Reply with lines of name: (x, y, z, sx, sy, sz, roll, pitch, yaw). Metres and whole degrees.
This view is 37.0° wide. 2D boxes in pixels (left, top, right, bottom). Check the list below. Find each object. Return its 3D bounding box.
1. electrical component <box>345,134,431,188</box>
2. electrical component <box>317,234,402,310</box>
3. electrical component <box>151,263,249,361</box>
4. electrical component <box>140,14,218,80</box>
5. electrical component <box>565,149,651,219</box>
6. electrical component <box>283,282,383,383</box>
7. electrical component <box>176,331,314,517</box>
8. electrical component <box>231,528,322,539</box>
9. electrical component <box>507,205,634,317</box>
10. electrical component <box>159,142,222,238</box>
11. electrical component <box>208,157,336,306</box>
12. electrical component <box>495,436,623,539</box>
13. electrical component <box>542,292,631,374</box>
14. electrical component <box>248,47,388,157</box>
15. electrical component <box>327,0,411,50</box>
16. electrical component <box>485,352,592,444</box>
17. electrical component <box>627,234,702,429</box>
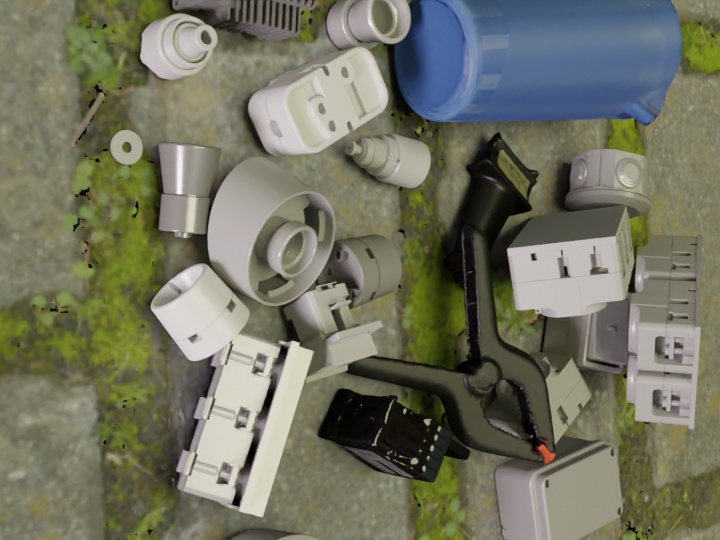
electrical component: (0.022, -0.092, 0.878, 0.078, 0.040, 0.040, 10, 84, -38)
electrical component: (0.000, 0.000, 0.854, 0.047, 0.055, 0.055, -16, 100, -42)
electrical component: (-0.114, 0.028, 0.762, 0.055, 0.055, 0.047, -49, 115, -28)
electrical component: (-0.122, -0.157, 0.747, 0.043, 0.062, 0.043, -1, 91, -39)
electrical component: (0.238, -0.080, 1.029, 0.080, 0.080, 0.051, 15, 76, -38)
electrical component: (-0.025, 0.046, 0.825, 0.042, 0.081, 0.063, -12, 76, -38)
electrical component: (-0.085, 0.108, 0.775, 0.063, 0.079, 0.121, 20, 77, -13)
electrical component: (-0.069, 0.244, 0.796, 0.108, 0.060, 0.108, -1, 91, -39)
electrical component: (0.188, -0.009, 0.941, 0.150, 0.089, 0.061, -38, 119, -69)
electrical component: (-0.123, -0.056, 0.763, 0.044, 0.044, 0.065, 3, 93, -39)
electrical component: (-0.066, -0.026, 0.788, 0.099, 0.064, 0.099, -32, 136, -37)
electrical component: (0.188, 0.208, 1.005, 0.113, 0.057, 0.078, -14, 99, -38)
electrical component: (0.220, 0.048, 1.027, 0.062, 0.061, 0.096, 14, 82, -38)
electrical component: (-0.034, -0.127, 0.820, 0.095, 0.059, 0.053, -36, 112, -33)
electrical component: (0.006, -0.198, 0.855, 0.045, 0.055, 0.045, -1, 91, -39)
electrical component: (0.161, 0.120, 0.987, 0.089, 0.050, 0.055, -46, 117, -28)
electrical component: (0.291, 0.052, 1.025, 0.186, 0.060, 0.105, -59, 148, -58)
